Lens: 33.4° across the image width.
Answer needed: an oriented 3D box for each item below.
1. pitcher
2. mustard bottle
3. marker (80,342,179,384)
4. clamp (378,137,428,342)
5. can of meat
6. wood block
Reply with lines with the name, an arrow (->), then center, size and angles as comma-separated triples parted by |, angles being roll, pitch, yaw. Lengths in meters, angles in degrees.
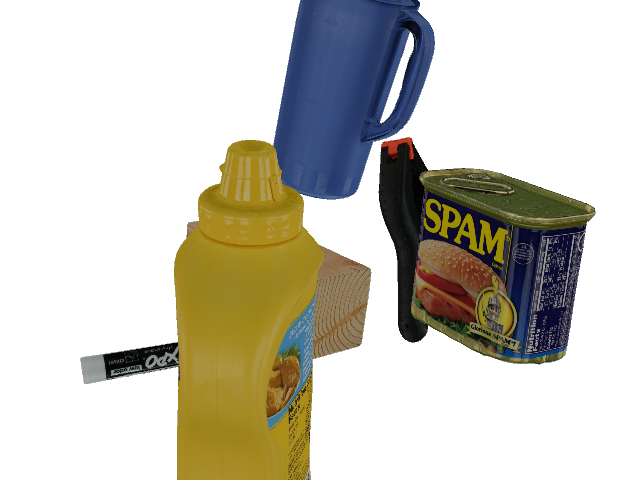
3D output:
pitcher -> 0.027, -0.170, 1.207 | 0.145, 0.243, 0.149 | 10, 22, -12
mustard bottle -> -0.030, 0.052, 0.441 | 0.058, 0.192, 0.096 | 8, 24, 11
marker -> -0.107, 0.081, 0.753 | 0.121, 0.020, 0.020 | -9, 2, -14
clamp -> 0.080, 0.001, 0.919 | 0.039, 0.171, 0.120 | -13, 16, 24
can of meat -> 0.096, 0.013, 0.592 | 0.057, 0.084, 0.102 | -7, 20, -32
wood block -> -0.052, 0.045, 1.156 | 0.090, 0.090, 0.206 | -10, 25, -41
